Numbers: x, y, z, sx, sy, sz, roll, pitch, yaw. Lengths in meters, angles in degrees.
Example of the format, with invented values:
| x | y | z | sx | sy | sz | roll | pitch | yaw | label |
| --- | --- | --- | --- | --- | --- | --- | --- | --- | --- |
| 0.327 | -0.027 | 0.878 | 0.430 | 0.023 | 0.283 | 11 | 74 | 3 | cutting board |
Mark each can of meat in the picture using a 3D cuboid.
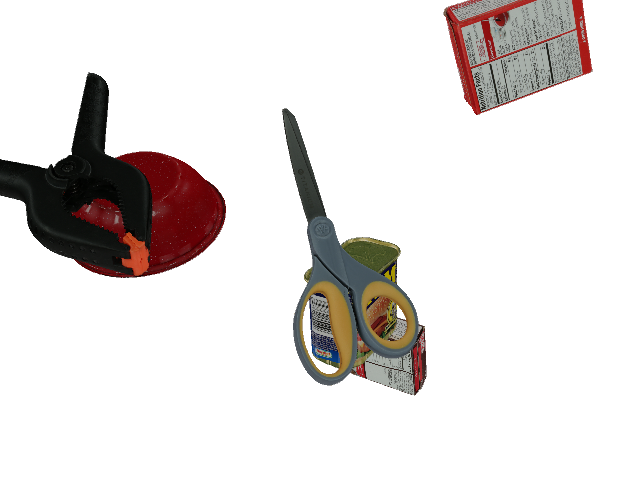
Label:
| x | y | z | sx | sy | sz | roll | pitch | yaw | label |
| --- | --- | --- | --- | --- | --- | --- | --- | --- | --- |
| 0.031 | 0.057 | 0.975 | 0.058 | 0.084 | 0.101 | 14 | 30 | 29 | can of meat |

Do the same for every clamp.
| x | y | z | sx | sy | sz | roll | pitch | yaw | label |
| --- | --- | --- | --- | --- | --- | --- | --- | --- | --- |
| -0.186 | -0.051 | 0.821 | 0.210 | 0.036 | 0.164 | 36 | 58 | 29 | clamp |

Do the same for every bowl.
| x | y | z | sx | sy | sz | roll | pitch | yaw | label |
| --- | --- | --- | --- | --- | --- | --- | --- | --- | --- |
| -0.175 | -0.037 | 1.034 | 0.162 | 0.055 | 0.162 | -5 | 42 | 4 | bowl |

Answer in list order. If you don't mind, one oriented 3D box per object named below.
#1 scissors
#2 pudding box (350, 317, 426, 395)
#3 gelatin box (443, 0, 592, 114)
| x | y | z | sx | sy | sz | roll | pitch | yaw | label |
| --- | --- | --- | --- | --- | --- | --- | --- | --- | --- |
| 0.020 | 0.002 | 0.753 | 0.096 | 0.202 | 0.016 | 3 | -18 | -9 | scissors |
| 0.066 | 0.123 | 1.233 | 0.114 | 0.090 | 0.039 | 16 | 47 | 22 | pudding box |
| 0.135 | -0.136 | 0.726 | 0.089 | 0.073 | 0.030 | -20 | 38 | 1 | gelatin box |
